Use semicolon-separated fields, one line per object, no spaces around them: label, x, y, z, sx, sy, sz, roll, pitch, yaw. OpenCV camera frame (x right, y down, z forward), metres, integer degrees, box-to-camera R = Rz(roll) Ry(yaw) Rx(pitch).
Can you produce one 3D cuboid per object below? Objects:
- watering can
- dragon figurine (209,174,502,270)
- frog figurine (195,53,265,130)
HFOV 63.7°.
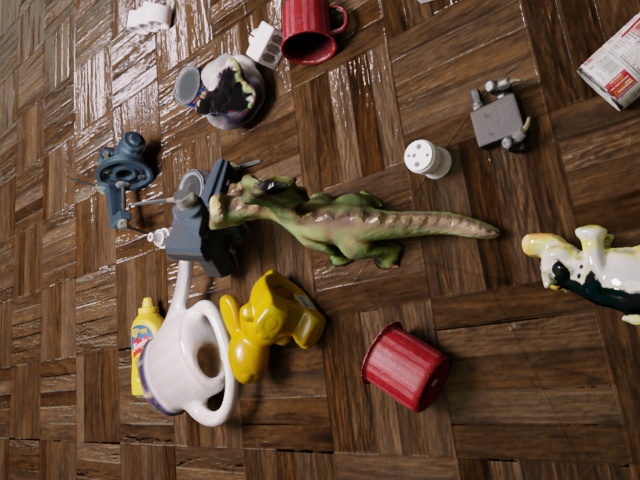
watering can;-0.248;0.175;0.944;0.221;0.104;0.353;-36;64;31
dragon figurine;0.002;-0.035;0.691;0.409;0.241;0.123;-2;79;41
frog figurine;-0.167;-0.282;0.970;0.162;0.122;0.135;-110;36;-66
